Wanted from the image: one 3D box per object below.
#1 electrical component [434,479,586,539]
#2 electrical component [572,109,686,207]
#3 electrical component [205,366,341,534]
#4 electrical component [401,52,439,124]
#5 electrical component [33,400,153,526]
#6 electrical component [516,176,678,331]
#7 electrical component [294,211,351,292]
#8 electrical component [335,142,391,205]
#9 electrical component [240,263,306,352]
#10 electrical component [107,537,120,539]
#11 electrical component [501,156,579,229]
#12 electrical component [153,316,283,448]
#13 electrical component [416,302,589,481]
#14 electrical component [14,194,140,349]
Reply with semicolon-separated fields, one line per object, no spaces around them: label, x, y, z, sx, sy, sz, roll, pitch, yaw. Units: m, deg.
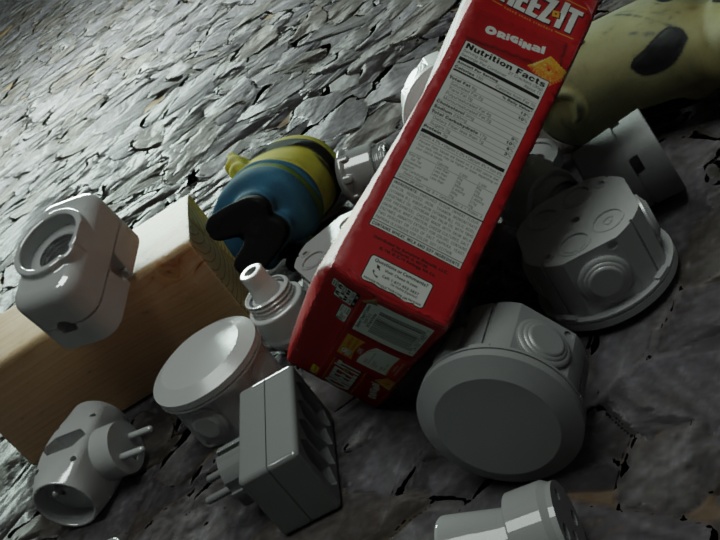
electrical component;0.067;0.120;0.470;0.055;0.045;0.045;-25;30;18
electrical component;0.158;-0.060;0.638;0.047;0.055;0.055;-31;28;17
electrical component;-0.057;0.110;0.618;0.076;0.047;0.083;-30;28;11
electrical component;0.070;-0.124;0.807;0.080;0.080;0.051;-31;23;9
electrical component;-0.173;0.125;0.727;0.079;0.043;0.077;-22;31;24
electrical component;0.129;-0.009;0.594;0.080;0.051;0.080;-27;29;16
electrical component;0.000;0.000;0.722;0.080;0.051;0.080;-27;29;16
electrical component;0.014;-0.079;0.837;0.062;0.048;0.048;-17;32;18
electrical component;-0.058;0.023;0.737;0.043;0.062;0.043;-27;29;16
electrical component;-0.118;0.169;0.578;0.048;0.062;0.048;-27;29;16
electrical component;0.119;-0.042;0.666;0.048;0.048;0.062;-43;35;-13
electrical component;-0.091;0.073;0.709;0.080;0.051;0.080;-27;29;16
electrical component;0.071;0.060;0.523;0.080;0.080;0.051;-18;27;30
electrical component;-0.196;-0.003;0.739;0.054;0.059;0.095;-17;46;23
